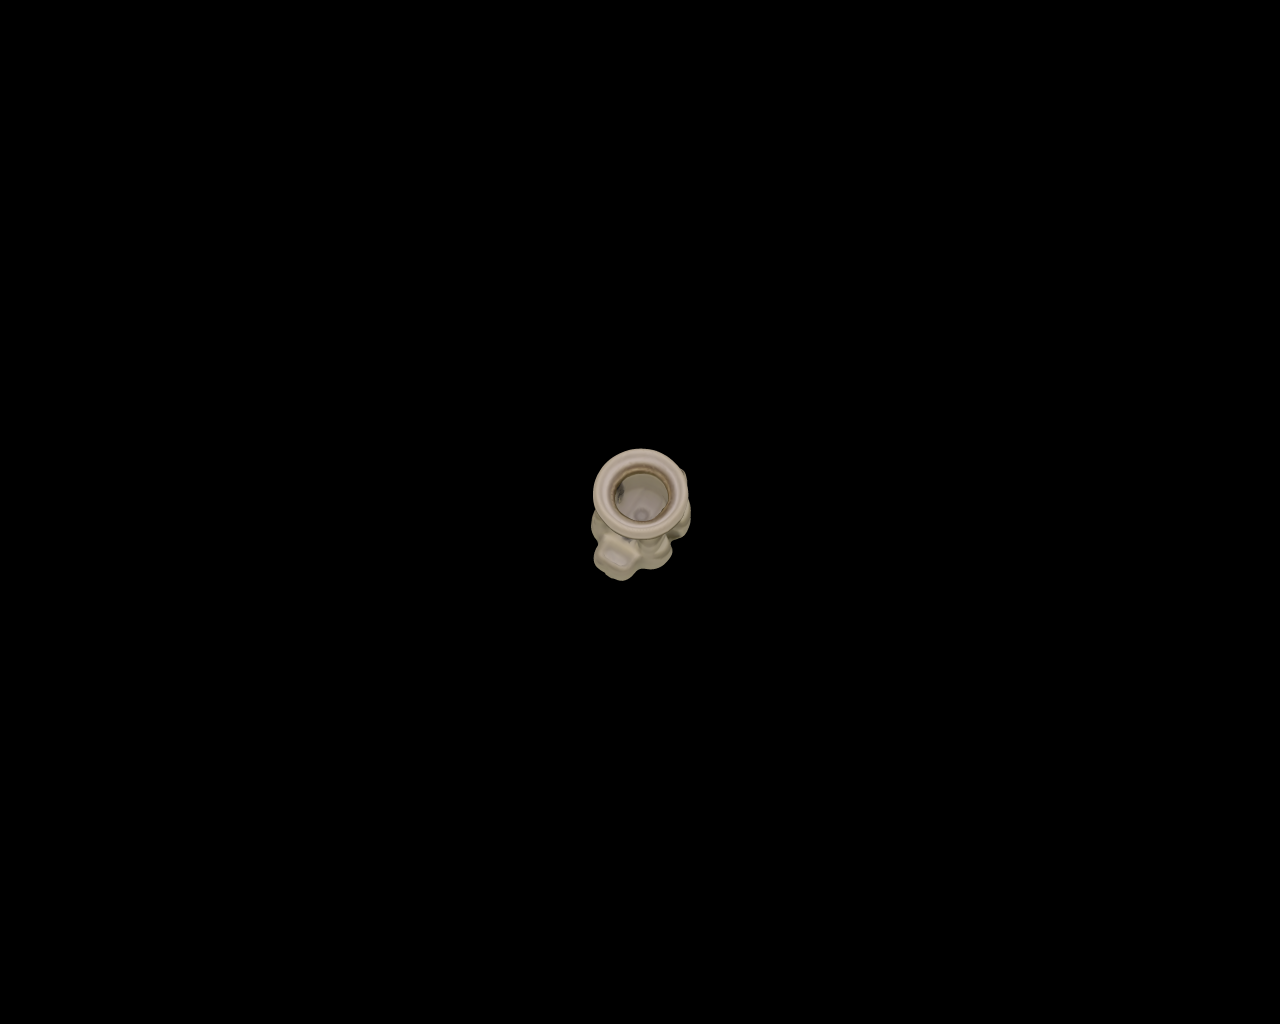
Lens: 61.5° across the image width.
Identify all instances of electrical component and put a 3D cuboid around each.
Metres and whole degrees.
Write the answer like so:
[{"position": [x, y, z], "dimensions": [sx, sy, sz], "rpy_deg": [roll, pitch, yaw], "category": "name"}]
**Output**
[{"position": [0.001, -0.003, 0.650], "dimensions": [0.058, 0.078, 0.057], "rpy_deg": [30, -19, 12], "category": "electrical component"}]
